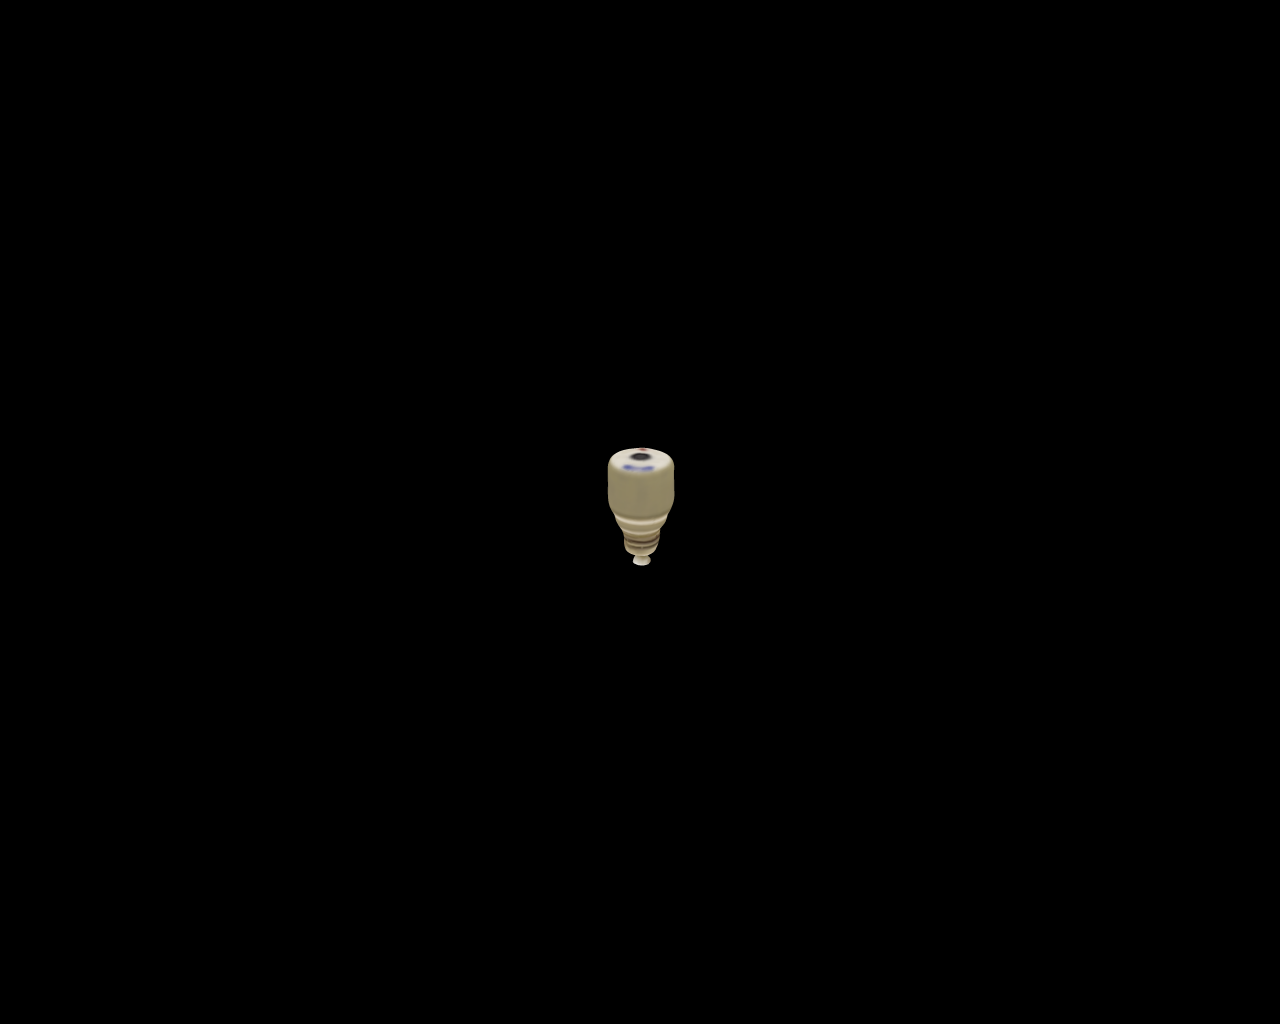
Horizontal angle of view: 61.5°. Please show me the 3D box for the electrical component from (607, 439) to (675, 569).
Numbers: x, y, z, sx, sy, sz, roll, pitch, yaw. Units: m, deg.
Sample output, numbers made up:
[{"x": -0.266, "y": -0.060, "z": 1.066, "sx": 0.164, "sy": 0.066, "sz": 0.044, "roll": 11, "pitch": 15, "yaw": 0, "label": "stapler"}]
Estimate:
[{"x": 0.001, "y": -0.003, "z": 0.650, "sx": 0.040, "sy": 0.078, "sz": 0.040, "roll": 0, "pitch": 26, "yaw": 0, "label": "electrical component"}]
